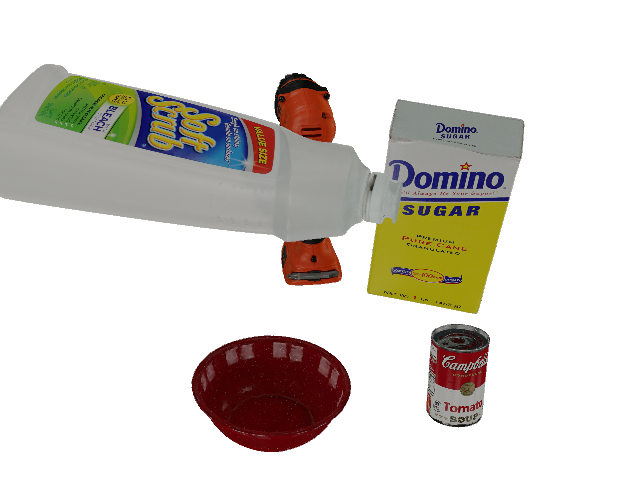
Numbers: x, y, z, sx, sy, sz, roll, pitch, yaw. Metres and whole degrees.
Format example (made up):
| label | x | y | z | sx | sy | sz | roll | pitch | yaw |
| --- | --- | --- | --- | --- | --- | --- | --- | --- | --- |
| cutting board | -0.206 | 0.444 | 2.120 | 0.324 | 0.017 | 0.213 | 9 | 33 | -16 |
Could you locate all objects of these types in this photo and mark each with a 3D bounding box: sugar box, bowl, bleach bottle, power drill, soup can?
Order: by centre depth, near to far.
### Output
| label | x | y | z | sx | sy | sz | roll | pitch | yaw |
| --- | --- | --- | --- | --- | --- | --- | --- | --- | --- |
| bleach bottle | -0.073 | -0.050 | 0.671 | 0.251 | 0.068 | 0.102 | 10 | 36 | 9 |
| sugar box | 0.089 | -0.020 | 0.796 | 0.093 | 0.048 | 0.176 | 10 | -39 | 5 |
| power drill | -0.016 | -0.063 | 1.043 | 0.057 | 0.188 | 0.184 | -5 | 20 | -3 |
| bowl | -0.050 | 0.166 | 1.094 | 0.162 | 0.055 | 0.162 | 1 | 31 | -1 |
| soup can | 0.160 | 0.158 | 1.250 | 0.068 | 0.102 | 0.068 | 1 | 22 | -1 |
